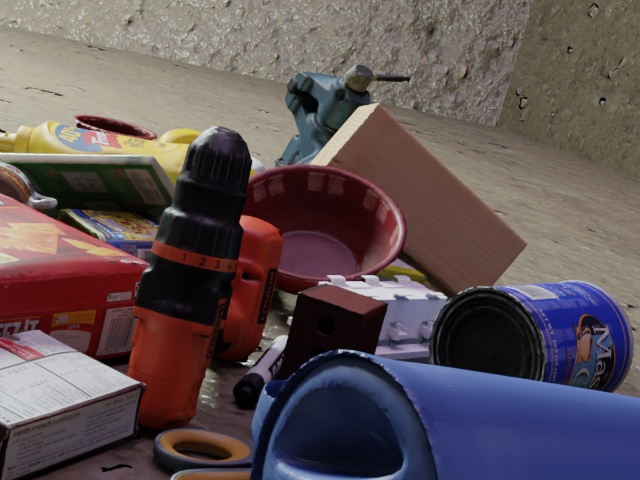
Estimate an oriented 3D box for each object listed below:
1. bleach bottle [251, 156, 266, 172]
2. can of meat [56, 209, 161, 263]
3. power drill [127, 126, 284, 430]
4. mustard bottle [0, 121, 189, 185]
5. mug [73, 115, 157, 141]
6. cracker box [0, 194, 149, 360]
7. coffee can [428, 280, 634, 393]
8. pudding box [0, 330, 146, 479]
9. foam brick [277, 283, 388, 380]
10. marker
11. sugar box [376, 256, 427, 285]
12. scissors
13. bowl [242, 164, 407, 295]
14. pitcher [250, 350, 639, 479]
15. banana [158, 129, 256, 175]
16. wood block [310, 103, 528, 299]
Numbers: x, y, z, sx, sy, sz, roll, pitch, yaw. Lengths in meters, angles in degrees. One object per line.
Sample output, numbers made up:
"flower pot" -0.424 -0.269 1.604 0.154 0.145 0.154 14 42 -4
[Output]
"bleach bottle" -0.150 -0.060 1.199 0.103 0.068 0.250 22 16 14
"can of meat" -0.165 0.010 0.890 0.083 0.057 0.102 2 17 -38
"power drill" -0.070 0.021 0.704 0.057 0.184 0.187 17 3 8
"mustard bottle" -0.207 -0.073 0.995 0.191 0.058 0.096 9 18 -4
"mug" -0.242 -0.087 1.163 0.117 0.081 0.093 5 16 -38
"cracker box" -0.239 0.018 0.732 0.214 0.072 0.163 22 15 34
"coffee can" 0.167 0.085 0.836 0.103 0.103 0.140 25 17 39
"pudding box" -0.166 0.089 0.588 0.090 0.039 0.113 22 17 26
"foam brick" 0.008 0.076 0.752 0.053 0.078 0.051 17 14 20
"marker" -0.039 0.092 0.760 0.020 0.020 0.121 17 13 8
"sugar box" 0.013 0.001 1.061 0.176 0.048 0.093 37 16 35
"scissors" -0.011 0.132 0.626 0.201 0.016 0.096 3 17 -43
"bowl" -0.006 0.001 0.950 0.162 0.055 0.162 5 40 -5
"pitcher" 0.090 0.124 0.531 0.242 0.145 0.149 10 58 -37
"banana" -0.105 -0.066 1.140 0.197 0.069 0.037 33 -30 -35
"wood block" 0.095 -0.033 1.074 0.206 0.091 0.090 41 -3 -11
